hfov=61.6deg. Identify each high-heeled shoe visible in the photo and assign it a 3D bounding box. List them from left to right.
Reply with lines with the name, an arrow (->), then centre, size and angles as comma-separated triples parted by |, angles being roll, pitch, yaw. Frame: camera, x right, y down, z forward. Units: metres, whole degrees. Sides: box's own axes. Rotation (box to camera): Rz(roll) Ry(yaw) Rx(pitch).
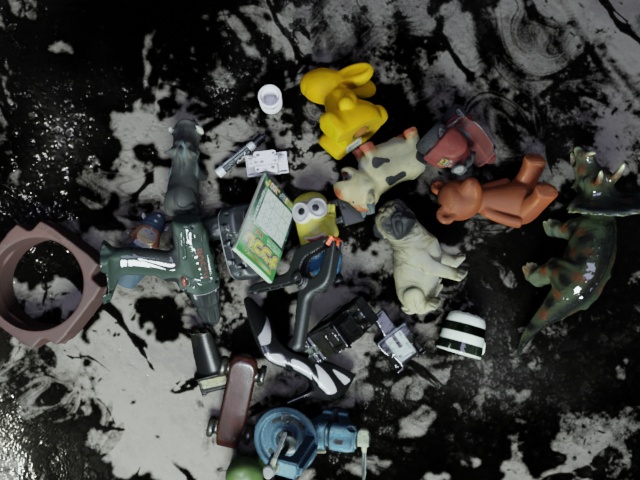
high-heeled shoe -> -0.040, 0.199, 1.026 | 0.145, 0.086, 0.248 | -24, 87, -14

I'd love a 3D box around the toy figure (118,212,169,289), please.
toy figure -> -0.341, 0.017, 1.029 | 0.064, 0.058, 0.154 | 29, 86, -41

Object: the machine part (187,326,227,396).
machine part -> -0.214, 0.229, 1.031 | 0.084, 0.039, 0.138 | -16, 102, 6

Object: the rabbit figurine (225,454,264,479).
rabbit figurine -> -0.119, 0.457, 0.975 | 0.121, 0.159, 0.170 | -11, 108, -4

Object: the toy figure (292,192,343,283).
toy figure -> -0.006, -0.002, 1.027 | 0.082, 0.089, 0.180 | -19, 99, -18

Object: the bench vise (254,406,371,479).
bench vise -> -0.028, 0.363, 0.947 | 0.224, 0.240, 0.128 | 13, 93, 14

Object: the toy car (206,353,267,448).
toy car -> -0.158, 0.303, 1.015 | 0.089, 0.053, 0.202 | 11, 109, -4

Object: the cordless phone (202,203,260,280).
cordless phone -> -0.183, 0.012, 1.031 | 0.184, 0.089, 0.146 | -12, 91, 10

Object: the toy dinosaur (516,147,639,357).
toy dinosaur -> 0.475, 0.040, 0.984 | 0.131, 0.192, 0.404 | 17, 87, 1

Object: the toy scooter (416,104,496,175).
toy scooter -> 0.266, -0.175, 1.011 | 0.135, 0.075, 0.184 | 45, 48, 0

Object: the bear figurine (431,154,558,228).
bear figurine -> 0.320, -0.092, 1.018 | 0.196, 0.131, 0.120 | 8, 50, -6

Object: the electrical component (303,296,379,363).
electrical component -> 0.040, 0.161, 0.996 | 0.134, 0.115, 0.058 | -36, 92, -45

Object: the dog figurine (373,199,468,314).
dog figurine -> 0.155, 0.035, 1.006 | 0.190, 0.121, 0.172 | 36, 102, -3

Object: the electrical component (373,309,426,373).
electrical component -> 0.141, 0.189, 1.041 | 0.075, 0.048, 0.119 | -40, 90, -3

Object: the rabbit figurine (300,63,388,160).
rabbit figurine -> 0.037, -0.267, 1.020 | 0.162, 0.121, 0.173 | -40, 71, -1

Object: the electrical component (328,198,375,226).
electrical component -> 0.059, -0.062, 1.058 | 0.094, 0.021, 0.063 | -15, 88, -2

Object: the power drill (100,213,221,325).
power drill -> -0.286, 0.068, 0.973 | 0.207, 0.086, 0.231 | -1, 116, -9

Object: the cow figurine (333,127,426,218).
cow figurine -> 0.114, -0.125, 1.019 | 0.195, 0.085, 0.127 | -23, 88, -16

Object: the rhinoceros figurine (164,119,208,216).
rhinoceros figurine -> -0.257, -0.133, 1.004 | 0.073, 0.112, 0.190 | 0, 70, 3

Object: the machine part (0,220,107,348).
machine part -> -0.513, 0.081, 1.006 | 0.201, 0.087, 0.201 | 37, 87, 1
